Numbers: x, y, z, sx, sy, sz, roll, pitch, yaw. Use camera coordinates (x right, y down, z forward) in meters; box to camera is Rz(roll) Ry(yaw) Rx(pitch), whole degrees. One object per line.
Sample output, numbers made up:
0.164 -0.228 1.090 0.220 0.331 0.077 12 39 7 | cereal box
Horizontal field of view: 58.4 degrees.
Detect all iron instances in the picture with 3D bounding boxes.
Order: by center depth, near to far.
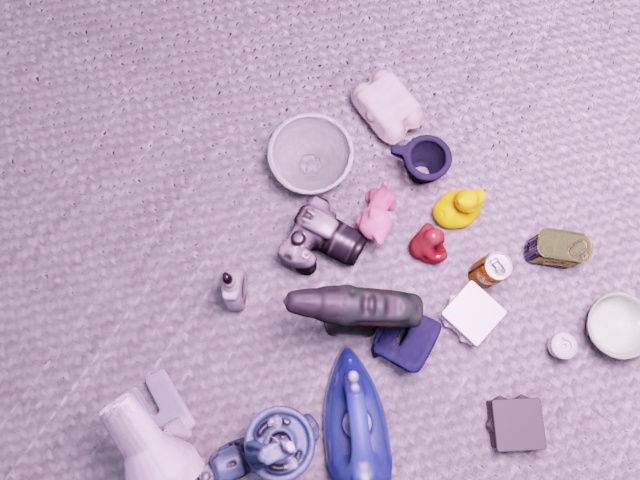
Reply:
0.062 0.308 0.982 0.118 0.141 0.258 -7 77 -3 | iron

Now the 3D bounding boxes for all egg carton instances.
0.136 -0.269 1.156 0.107 0.069 0.150 -37 80 -9 | egg carton

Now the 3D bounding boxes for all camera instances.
0.010 0.004 1.073 0.136 0.101 0.143 28 78 5 | camera

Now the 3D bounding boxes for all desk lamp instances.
-0.276 0.323 0.933 0.118 0.213 0.203 -33 79 -8 | desk lamp

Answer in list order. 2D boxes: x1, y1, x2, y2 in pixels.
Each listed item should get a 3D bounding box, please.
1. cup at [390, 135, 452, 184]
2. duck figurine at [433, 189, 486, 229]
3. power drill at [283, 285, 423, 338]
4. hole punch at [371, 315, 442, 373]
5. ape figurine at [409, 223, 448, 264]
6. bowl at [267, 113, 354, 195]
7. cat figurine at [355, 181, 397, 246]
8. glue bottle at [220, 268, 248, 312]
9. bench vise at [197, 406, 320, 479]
0.189 -0.149 1.116 0.117 0.095 0.092 15 77 2 | cup
0.271 -0.068 1.104 0.104 0.086 0.077 -23 78 -6 | duck figurine
0.055 0.124 0.991 0.229 0.208 0.075 1 77 -1 | power drill
0.154 0.180 1.040 0.101 0.091 0.109 29 78 6 | hole punch
0.210 0.003 1.082 0.076 0.092 0.078 -3 77 -2 | ape figurine
-0.018 -0.160 1.124 0.167 0.075 0.167 0 77 -1 | bowl
0.107 -0.050 1.079 0.067 0.118 0.128 17 77 3 | cat figurine
-0.155 0.080 1.014 0.037 0.173 0.078 0 77 -1 | glue bottle
-0.094 0.357 0.926 0.207 0.220 0.121 -39 80 -9 | bench vise
